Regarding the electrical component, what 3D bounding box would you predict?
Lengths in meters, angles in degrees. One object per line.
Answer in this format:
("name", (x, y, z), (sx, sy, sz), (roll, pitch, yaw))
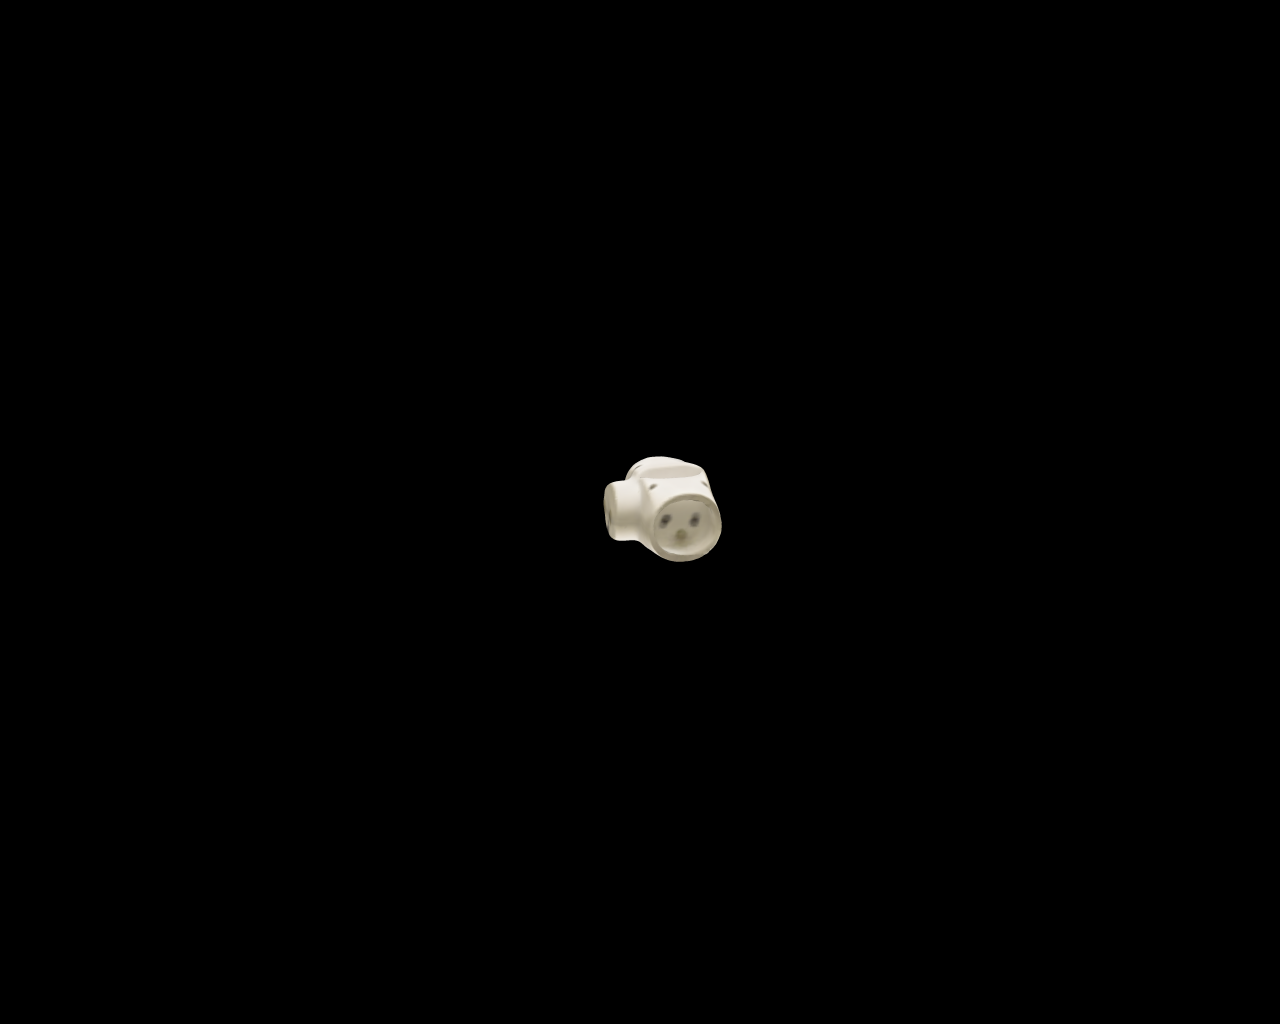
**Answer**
("electrical component", (0.001, -0.003, 0.650), (0.079, 0.043, 0.077), (-4, 21, -11))
